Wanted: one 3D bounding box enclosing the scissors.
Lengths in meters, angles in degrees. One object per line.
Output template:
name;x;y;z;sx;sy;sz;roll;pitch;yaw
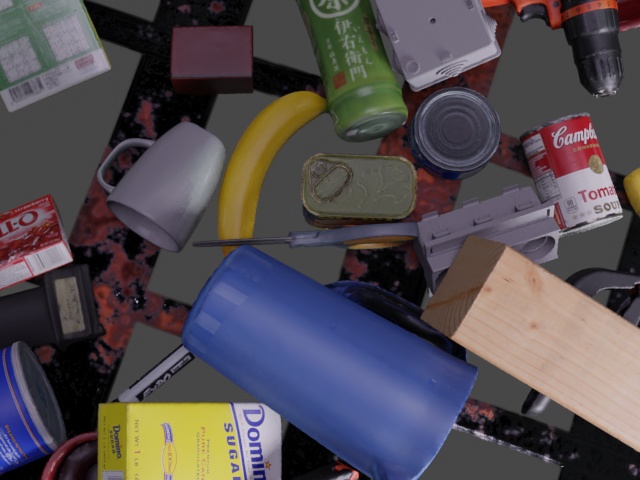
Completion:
scissors;-0.006;0.001;0.981;0.202;0.096;0.016;-5;82;14

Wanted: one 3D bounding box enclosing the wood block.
wood block;0.204;0.088;0.916;0.206;0.091;0.090;31;90;-13

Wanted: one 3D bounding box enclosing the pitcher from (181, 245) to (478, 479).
pitcher;0.010;0.102;0.939;0.243;0.149;0.145;32;95;5

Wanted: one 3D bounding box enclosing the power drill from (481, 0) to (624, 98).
power drill;0.180;-0.208;0.998;0.188;0.057;0.184;-11;83;14

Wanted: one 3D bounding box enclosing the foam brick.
foam brick;-0.101;-0.170;1.010;0.078;0.053;0.051;-1;81;-4

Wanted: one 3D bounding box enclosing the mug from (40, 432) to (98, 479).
mug;-0.191;0.225;0.927;0.093;0.081;0.117;8;80;-1

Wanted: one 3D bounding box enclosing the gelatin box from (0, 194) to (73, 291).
gelatin box;-0.276;0.004;0.968;0.089;0.030;0.073;-22;43;-6

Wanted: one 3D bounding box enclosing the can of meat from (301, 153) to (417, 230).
can of meat;0.033;-0.041;0.977;0.102;0.084;0.057;2;81;-2

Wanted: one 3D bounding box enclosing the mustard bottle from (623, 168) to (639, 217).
mustard bottle;0.364;0.010;0.994;0.096;0.058;0.191;-21;82;-5

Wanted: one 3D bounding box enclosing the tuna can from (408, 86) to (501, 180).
tuna can;0.128;-0.102;1.016;0.086;0.034;0.086;0;81;-2

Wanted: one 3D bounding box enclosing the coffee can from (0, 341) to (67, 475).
coffee can;-0.305;0.161;0.923;0.140;0.103;0.103;-23;82;-6

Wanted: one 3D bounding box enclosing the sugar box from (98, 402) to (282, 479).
sugar box;-0.105;0.183;0.901;0.175;0.048;0.093;8;77;-46

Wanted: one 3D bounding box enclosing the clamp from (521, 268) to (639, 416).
clamp;0.235;0.086;0.989;0.171;0.039;0.120;-17;95;-3

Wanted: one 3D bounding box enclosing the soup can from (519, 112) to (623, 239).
soup can;0.234;-0.059;0.996;0.068;0.068;0.102;-16;82;-5

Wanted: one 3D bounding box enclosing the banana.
banana;-0.051;-0.069;1.003;0.069;0.037;0.197;32;81;3

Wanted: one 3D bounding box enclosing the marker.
marker;-0.155;0.129;0.976;0.121;0.020;0.020;-39;84;-8

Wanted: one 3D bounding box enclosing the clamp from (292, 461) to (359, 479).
clamp;-0.036;0.286;0.928;0.209;0.036;0.164;-42;121;-21

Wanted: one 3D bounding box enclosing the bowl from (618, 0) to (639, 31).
bowl;0.280;-0.276;1.025;0.162;0.055;0.162;0;91;17
